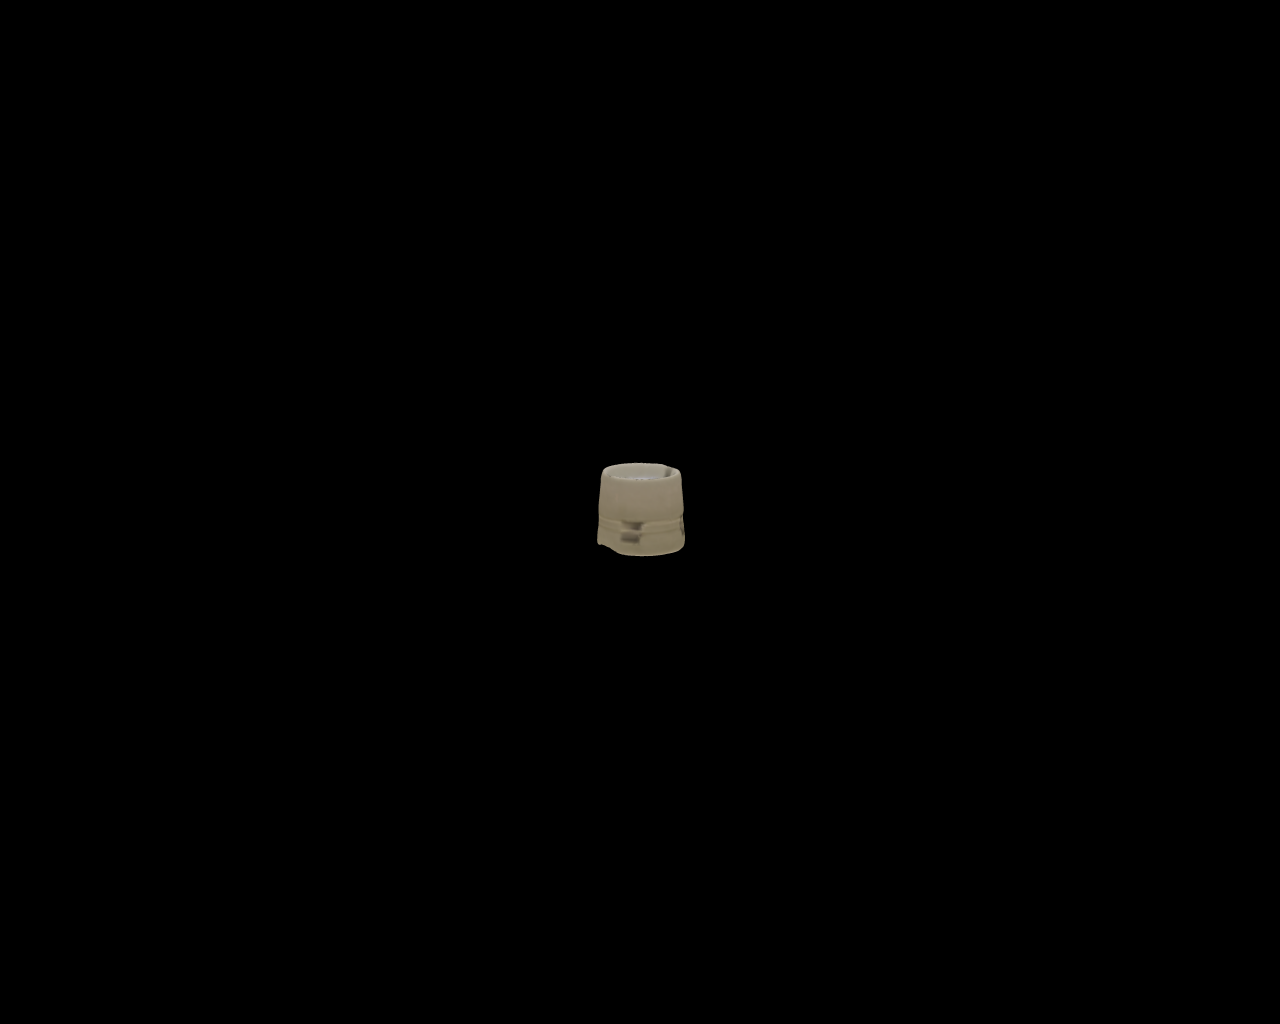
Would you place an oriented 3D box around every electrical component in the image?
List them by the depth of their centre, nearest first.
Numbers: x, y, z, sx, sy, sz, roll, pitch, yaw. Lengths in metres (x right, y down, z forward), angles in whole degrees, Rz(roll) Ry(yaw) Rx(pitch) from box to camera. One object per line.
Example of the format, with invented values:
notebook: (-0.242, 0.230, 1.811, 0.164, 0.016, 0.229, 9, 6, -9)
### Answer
electrical component: (0.001, -0.003, 0.650, 0.055, 0.047, 0.055, 0, 15, 0)
